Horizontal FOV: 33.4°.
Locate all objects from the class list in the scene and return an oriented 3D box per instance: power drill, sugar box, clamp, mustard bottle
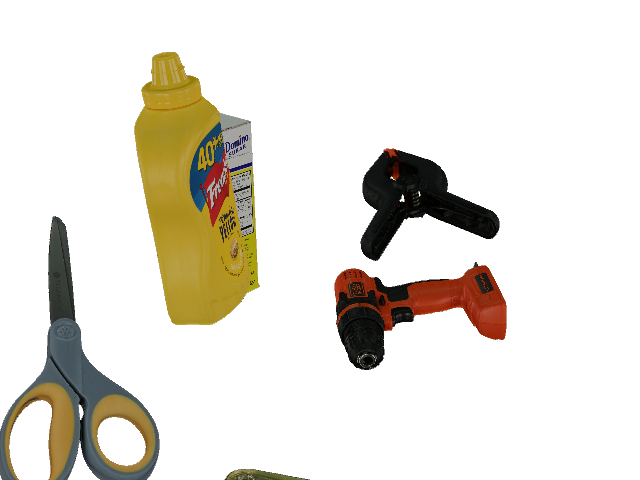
[{"bbox_3d":[0.110,0.082,1.204,0.187,0.057,0.184,-3,27,-3],"label":"power drill"},{"bbox_3d":[-0.108,-0.038,1.053,0.093,0.176,0.048,19,33,41],"label":"sugar box"},{"bbox_3d":[0.093,-0.038,0.970,0.120,0.039,0.171,-1,33,0],"label":"clamp"},{"bbox_3d":[-0.095,-0.041,0.773,0.058,0.191,0.096,-1,26,16],"label":"mustard bottle"}]

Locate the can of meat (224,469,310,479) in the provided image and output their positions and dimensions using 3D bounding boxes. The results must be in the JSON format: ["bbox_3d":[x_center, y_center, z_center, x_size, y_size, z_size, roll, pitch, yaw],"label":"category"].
[{"bbox_3d":[-0.029,0.230,0.814,0.102,0.084,0.057,8,14,9],"label":"can of meat"}]

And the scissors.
[{"bbox_3d":[-0.134,0.067,0.631,0.096,0.201,0.016,14,-45,-9],"label":"scissors"}]
